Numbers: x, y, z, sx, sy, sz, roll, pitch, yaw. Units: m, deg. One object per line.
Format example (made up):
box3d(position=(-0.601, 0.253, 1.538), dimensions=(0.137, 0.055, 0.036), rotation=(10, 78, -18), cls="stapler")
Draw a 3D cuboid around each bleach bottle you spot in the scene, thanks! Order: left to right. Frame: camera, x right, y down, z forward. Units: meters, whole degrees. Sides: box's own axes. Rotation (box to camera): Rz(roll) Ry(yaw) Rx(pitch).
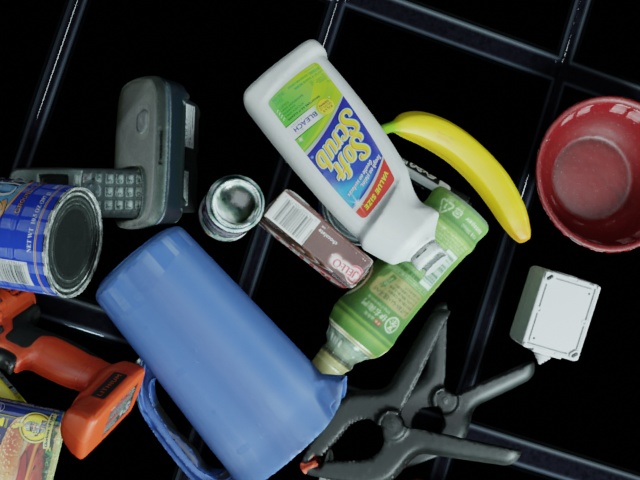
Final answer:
box3d(position=(0.037, -0.073, 1.034), dimensions=(0.102, 0.068, 0.251), rotation=(-39, 74, -5), cls="bleach bottle")

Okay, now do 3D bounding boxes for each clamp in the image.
box3d(position=(0.074, 0.172, 1.058), dimensions=(0.210, 0.036, 0.164), rotation=(-20, 76, 6), cls="clamp")
box3d(position=(0.138, 0.162, 1.088), dimensions=(0.120, 0.039, 0.171), rotation=(25, 90, 10), cls="clamp")

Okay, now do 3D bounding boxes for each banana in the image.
box3d(position=(0.146, -0.076, 1.098), dimensions=(0.197, 0.037, 0.069), rotation=(35, 69, -8), cls="banana")

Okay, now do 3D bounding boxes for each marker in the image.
box3d(position=(0.104, -0.064, 1.104), dimensions=(0.121, 0.020, 0.020), rotation=(30, 84, -6), cls="marker")

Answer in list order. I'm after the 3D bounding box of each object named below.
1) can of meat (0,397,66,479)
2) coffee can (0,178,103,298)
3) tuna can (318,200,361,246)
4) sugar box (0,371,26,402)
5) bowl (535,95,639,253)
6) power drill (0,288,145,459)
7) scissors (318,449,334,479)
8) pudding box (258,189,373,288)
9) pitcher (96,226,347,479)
box3d(position=(-0.283, 0.196, 0.976), dimensions=(0.084, 0.057, 0.102), rotation=(14, 82, -12), cls="can of meat")
box3d(position=(-0.286, -0.006, 0.982), dimensions=(0.140, 0.102, 0.103), rotation=(7, 87, 16), cls="coffee can")
box3d(position=(0.041, -0.036, 1.087), dimensions=(0.086, 0.034, 0.086), rotation=(0, 88, -8), cls="tuna can")
box3d(position=(-0.342, 0.158, 1.021), dimensions=(0.093, 0.048, 0.176), rotation=(-41, 95, -9), cls="sugar box")
box3d(position=(0.293, -0.067, 1.112), dimensions=(0.162, 0.055, 0.162), rotation=(0, 88, -8), cls="bowl")
box3d(position=(-0.267, 0.117, 0.956), dimensions=(0.188, 0.184, 0.057), rotation=(30, 122, 9), cls="power drill")
box3d(position=(0.006, 0.322, 1.078), dimensions=(0.096, 0.016, 0.201), rotation=(28, 84, -8), cls="scissors")
box3d(position=(-0.007, 0.001, 1.051), dimensions=(0.113, 0.090, 0.039), rotation=(42, 81, -4), cls="pudding box")
box3d(position=(-0.106, 0.115, 1.021), dimensions=(0.149, 0.145, 0.243), rotation=(-41, 90, -27), cls="pitcher")
